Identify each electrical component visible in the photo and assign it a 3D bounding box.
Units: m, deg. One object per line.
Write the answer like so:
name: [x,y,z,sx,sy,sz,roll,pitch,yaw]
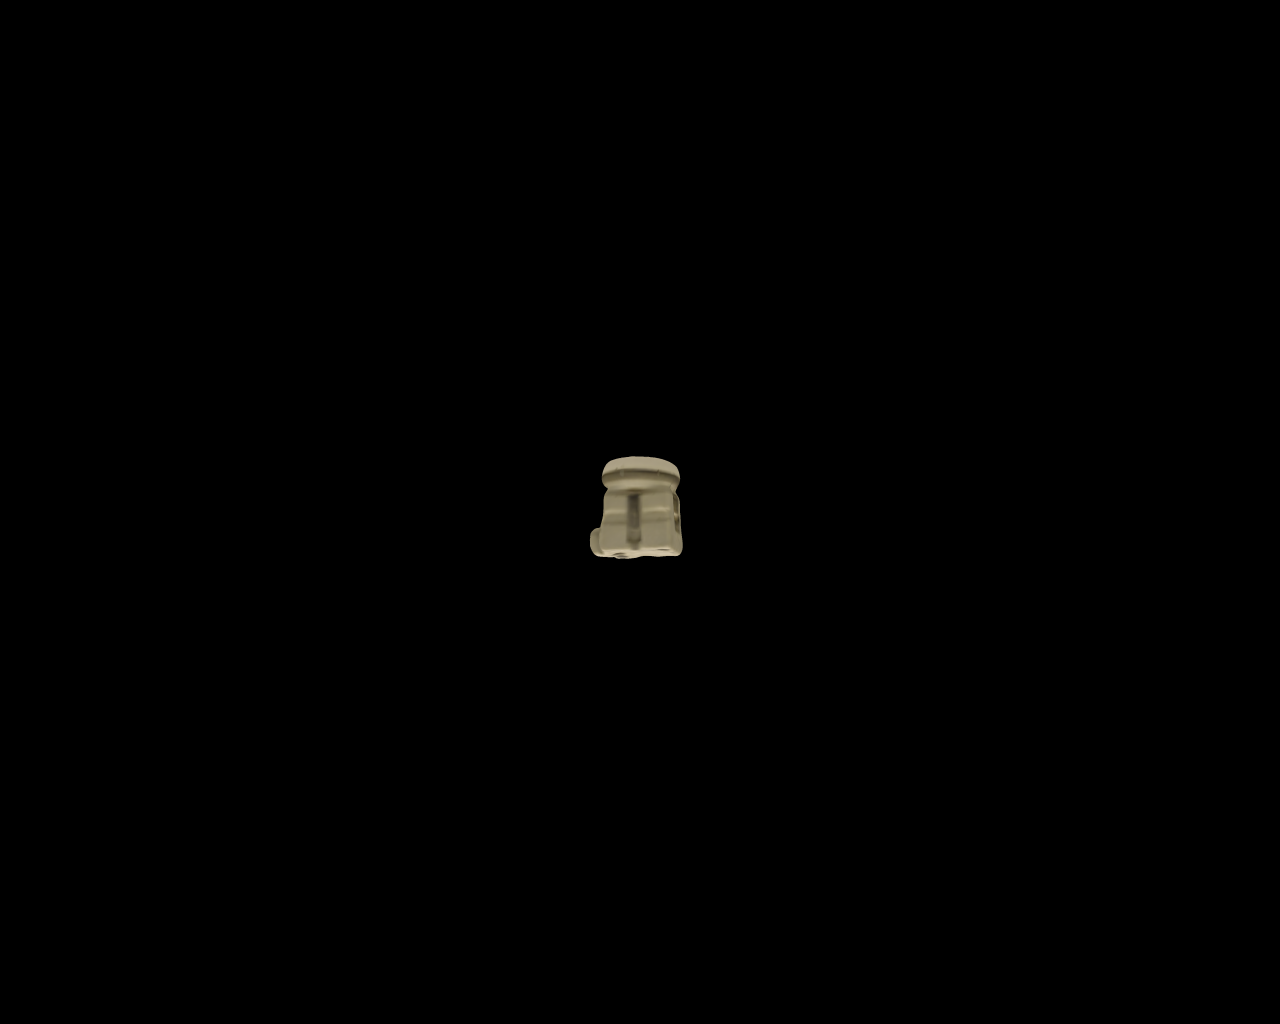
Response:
electrical component: [0.001,-0.003,0.650,0.066,0.055,0.048,-2,-11,12]
